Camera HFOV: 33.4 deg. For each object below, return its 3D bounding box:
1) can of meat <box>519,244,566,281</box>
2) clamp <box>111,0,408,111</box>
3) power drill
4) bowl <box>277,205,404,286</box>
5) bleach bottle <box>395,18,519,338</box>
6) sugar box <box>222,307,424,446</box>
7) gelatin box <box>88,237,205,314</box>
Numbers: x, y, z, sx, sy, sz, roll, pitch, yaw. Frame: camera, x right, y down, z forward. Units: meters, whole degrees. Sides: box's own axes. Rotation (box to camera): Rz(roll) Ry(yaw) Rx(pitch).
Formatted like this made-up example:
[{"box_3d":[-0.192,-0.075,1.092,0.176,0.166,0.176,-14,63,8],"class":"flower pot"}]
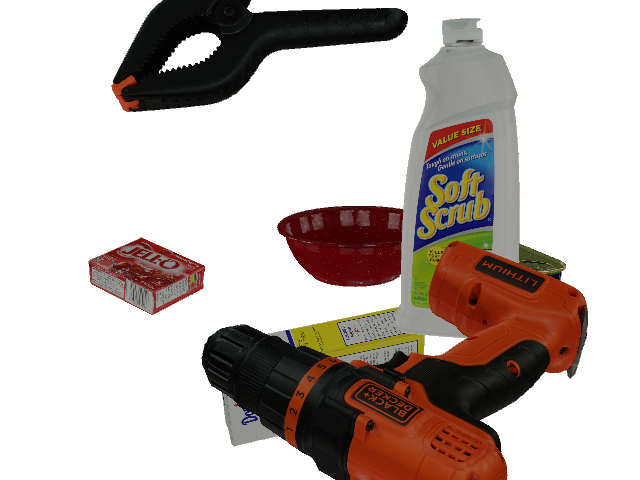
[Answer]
[{"box_3d":[0.217,0.055,1.184,0.057,0.084,0.102,-9,22,-36],"class":"can of meat"},{"box_3d":[-0.053,-0.154,0.773,0.210,0.165,0.036,-41,-23,-10],"class":"clamp"},{"box_3d":[0.052,0.067,0.605,0.185,0.057,0.187,26,39,29],"class":"power drill"},{"box_3d":[0.037,0.008,1.098,0.162,0.055,0.162,-1,15,0],"class":"bowl"},{"box_3d":[0.108,-0.050,0.859,0.103,0.251,0.068,2,15,21],"class":"bleach bottle"},{"box_3d":[0.001,0.117,0.934,0.176,0.093,0.048,-9,38,-9],"class":"sugar box"},{"box_3d":[-0.170,0.033,1.044,0.089,0.030,0.073,23,31,30],"class":"gelatin box"}]
